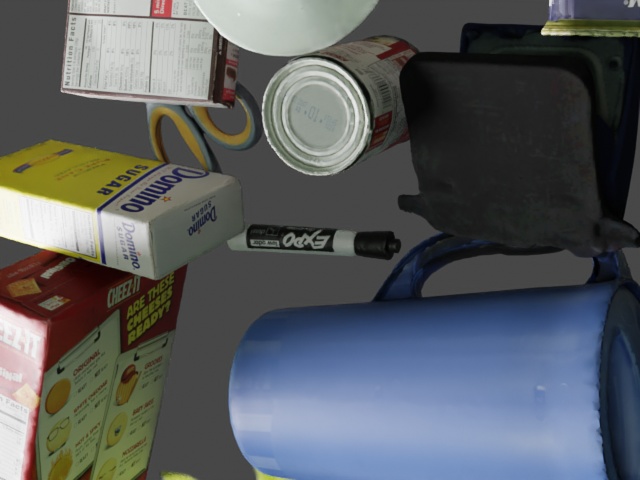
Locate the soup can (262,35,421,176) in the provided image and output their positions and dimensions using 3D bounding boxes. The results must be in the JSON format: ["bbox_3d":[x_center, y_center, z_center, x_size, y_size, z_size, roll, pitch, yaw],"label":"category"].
[{"bbox_3d":[0.019,-0.079,0.615,0.069,0.102,0.068,8,109,24],"label":"soup can"}]

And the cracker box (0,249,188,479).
[{"bbox_3d":[-0.173,0.108,0.733,0.072,0.164,0.214,20,114,18],"label":"cracker box"}]

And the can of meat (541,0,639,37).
[{"bbox_3d":[0.157,-0.136,0.493,0.102,0.057,0.084,6,103,24],"label":"can of meat"}]

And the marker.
[{"bbox_3d":[-0.005,0.001,0.698,0.121,0.020,0.020,3,107,26],"label":"marker"}]

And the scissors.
[{"bbox_3d":[-0.104,-0.125,0.713,0.096,0.016,0.202,-21,95,29],"label":"scissors"}]

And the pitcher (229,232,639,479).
[{"bbox_3d":[0.072,0.082,0.633,0.243,0.149,0.145,-3,119,31],"label":"pitcher"}]

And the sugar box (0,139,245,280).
[{"bbox_3d":[-0.146,-0.025,0.706,0.176,0.093,0.048,10,116,31],"label":"sugar box"}]

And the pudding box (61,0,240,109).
[{"bbox_3d":[-0.107,-0.133,0.683,0.114,0.039,0.090,8,96,20],"label":"pudding box"}]
